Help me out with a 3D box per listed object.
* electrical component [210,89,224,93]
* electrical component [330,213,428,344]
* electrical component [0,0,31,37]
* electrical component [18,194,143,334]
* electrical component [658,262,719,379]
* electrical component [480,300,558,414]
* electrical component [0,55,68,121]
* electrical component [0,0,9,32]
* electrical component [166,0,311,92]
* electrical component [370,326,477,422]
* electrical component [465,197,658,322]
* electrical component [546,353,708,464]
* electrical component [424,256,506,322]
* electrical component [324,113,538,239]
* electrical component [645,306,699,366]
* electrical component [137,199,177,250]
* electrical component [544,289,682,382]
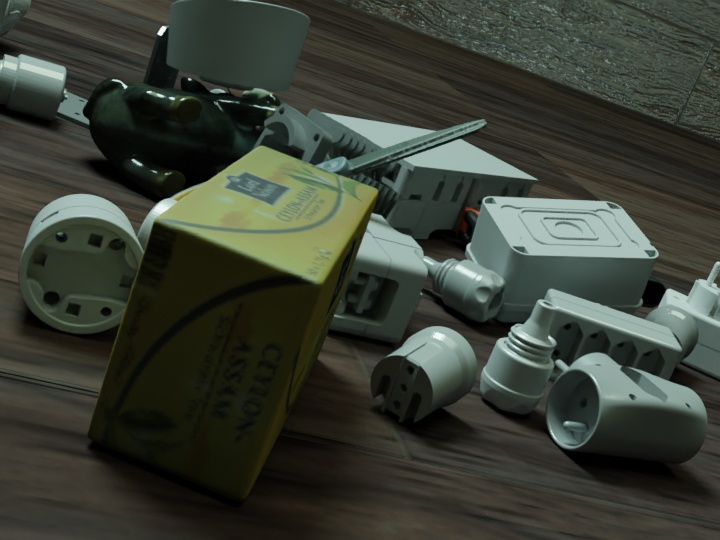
[{"bbox_3d":[-0.099,-0.122,0.903,0.065,0.044,0.044,11,19,-46],"label":"electrical component"},{"bbox_3d":[0.000,0.000,0.633,0.056,0.050,0.089,14,19,-24],"label":"electrical component"},{"bbox_3d":[-0.325,-0.236,0.912,0.080,0.080,0.051,23,12,5],"label":"electrical component"},{"bbox_3d":[-0.127,-0.005,0.492,0.055,0.055,0.047,15,14,-20],"label":"electrical component"},{"bbox_3d":[0.261,0.032,0.806,0.066,0.076,0.047,24,17,9],"label":"electrical component"},{"bbox_3d":[0.090,0.045,0.584,0.035,0.061,0.035,20,17,-6],"label":"electrical component"},{"bbox_3d":[-0.244,-0.133,0.760,0.078,0.040,0.040,14,19,-24],"label":"electrical component"},{"bbox_3d":[-0.299,-0.150,0.662,0.062,0.089,0.150,27,18,16],"label":"electrical component"},{"bbox_3d":[-0.089,-0.164,0.771,0.099,0.064,0.099,12,14,-3],"label":"electrical component"},{"bbox_3d":[0.031,0.052,0.533,0.040,0.040,0.046,29,24,22],"label":"electrical component"},{"bbox_3d":[0.139,-0.006,0.752,0.113,0.057,0.078,1,34,-17],"label":"electrical component"},{"bbox_3d":[0.137,0.071,0.592,0.077,0.043,0.079,12,20,-29],"label":"electrical component"},{"bbox_3d":[0.065,0.008,0.714,0.061,0.035,0.035,29,18,31],"label":"electrical component"},{"bbox_3d":[0.051,-0.076,0.908,0.105,0.060,0.186,33,21,34],"label":"electrical component"},{"bbox_3d":[0.216,0.050,0.762,0.040,0.040,0.046,28,24,18],"label":"electrical component"},{"bbox_3d":[-0.083,-0.008,0.573,0.078,0.040,0.040,25,17,11],"label":"electrical component"},{"bbox_3d":[0.151,0.045,0.690,0.083,0.047,0.075,18,18,-2],"label":"electrical component"}]
